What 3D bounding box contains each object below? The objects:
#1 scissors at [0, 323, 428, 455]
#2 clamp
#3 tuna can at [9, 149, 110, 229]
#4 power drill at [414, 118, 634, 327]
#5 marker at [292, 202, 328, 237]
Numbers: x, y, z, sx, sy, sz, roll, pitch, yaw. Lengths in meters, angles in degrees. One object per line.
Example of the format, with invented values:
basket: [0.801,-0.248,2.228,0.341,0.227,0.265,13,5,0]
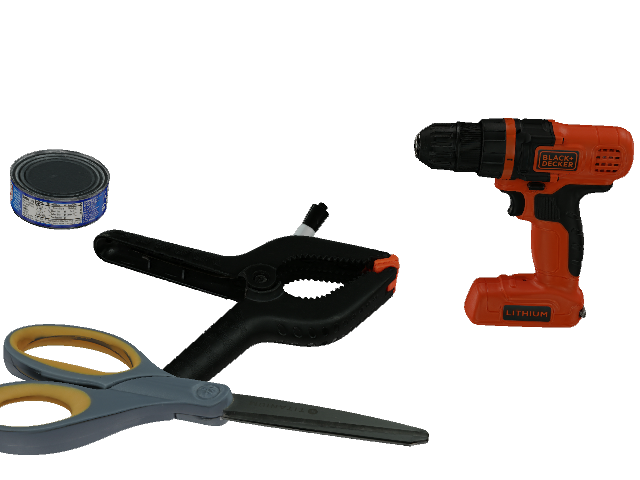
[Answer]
scissors: [-0.064,0.077,0.455,0.202,0.016,0.096,15,29,24]
clamp: [-0.050,0.032,0.733,0.209,0.036,0.165,-14,47,-21]
tuna can: [-0.230,-0.045,0.943,0.086,0.034,0.086,8,32,-5]
power drill: [0.170,-0.016,0.934,0.184,0.188,0.057,3,27,3]
marker: [-0.028,0.015,1.006,0.020,0.121,0.020,30,-16,9]
